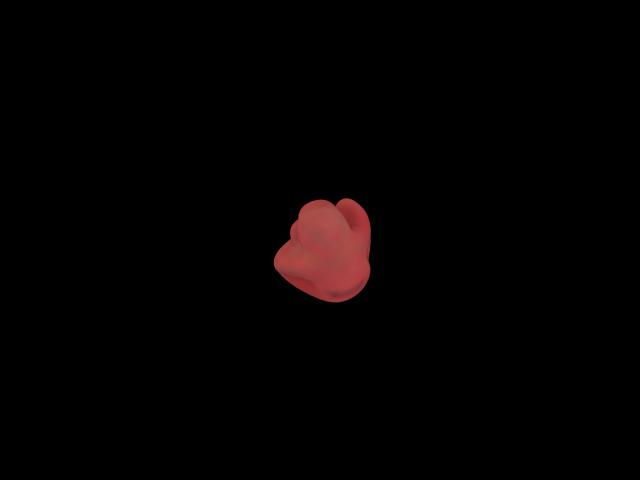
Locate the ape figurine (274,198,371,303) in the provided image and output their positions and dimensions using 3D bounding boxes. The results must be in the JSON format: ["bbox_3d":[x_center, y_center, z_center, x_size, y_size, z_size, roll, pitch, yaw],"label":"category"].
[{"bbox_3d":[0.004,0.001,0.400,0.078,0.092,0.076,-19,70,-7],"label":"ape figurine"}]
